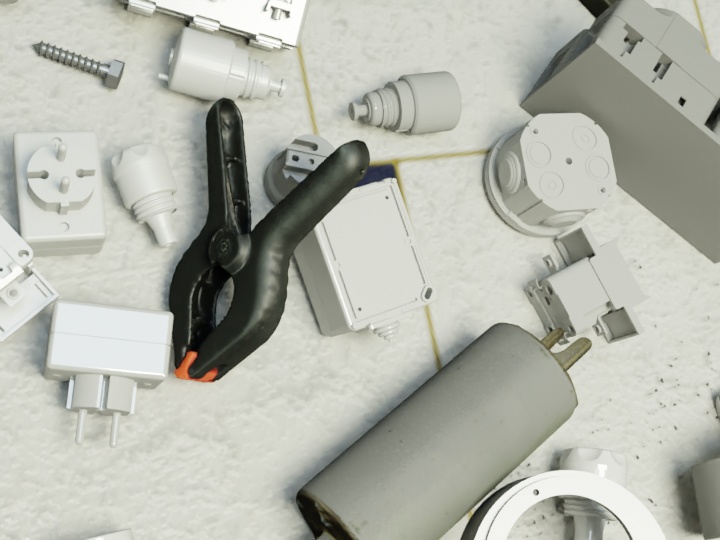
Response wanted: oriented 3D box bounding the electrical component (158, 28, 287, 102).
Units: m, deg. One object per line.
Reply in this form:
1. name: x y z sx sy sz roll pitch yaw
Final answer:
1. electrical component: -0.085 -0.125 0.678 0.078 0.040 0.040 13 73 -16

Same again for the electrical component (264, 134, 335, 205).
1. electrical component: -0.036 -0.061 0.676 0.040 0.046 0.040 5 75 -18

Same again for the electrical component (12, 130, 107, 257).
1. electrical component: -0.170 -0.049 0.611 0.047 0.077 0.065 -4 78 -20

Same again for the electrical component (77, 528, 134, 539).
1. electrical component: -0.155 0.185 0.575 0.079 0.044 0.077 -9 80 -20

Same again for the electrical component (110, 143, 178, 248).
1. electrical component: -0.126 -0.044 0.648 0.035 0.035 0.061 -20 86 -22

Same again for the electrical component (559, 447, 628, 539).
1. electrical component: 0.148 0.146 0.688 0.043 0.043 0.062 11 75 -16

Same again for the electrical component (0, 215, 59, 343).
1. electrical component: -0.209 -0.005 0.594 0.042 0.064 0.081 -43 93 -22

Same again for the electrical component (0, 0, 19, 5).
1. electrical component: -0.263 -0.196 0.630 0.138 0.052 0.073 28 70 -10

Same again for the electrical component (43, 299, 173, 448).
1. electrical component: -0.145 0.061 0.608 0.066 0.047 0.076 8 74 -17

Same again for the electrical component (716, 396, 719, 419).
1. electrical component: 0.278 0.094 0.747 0.046 0.040 0.040 -18 83 -16

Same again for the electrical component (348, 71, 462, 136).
1. electrical component: 0.031 -0.109 0.713 0.078 0.040 0.040 -9 80 -20

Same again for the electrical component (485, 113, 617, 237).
1. electrical component: 0.130 -0.066 0.730 0.080 0.051 0.080 5 75 -18

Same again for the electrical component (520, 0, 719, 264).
1. electrical component: 0.219 -0.096 0.738 0.186 0.105 0.060 38 68 -7

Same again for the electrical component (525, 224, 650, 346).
1. electrical component: 0.150 0.016 0.722 0.064 0.042 0.081 -27 85 -19

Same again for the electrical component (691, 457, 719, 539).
1. electrical component: 0.270 0.134 0.700 0.108 0.108 0.060 -6 73 -20

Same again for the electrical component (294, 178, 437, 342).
1. electrical component: 0.000 0.000 0.669 0.062 0.061 0.096 -19 89 -23

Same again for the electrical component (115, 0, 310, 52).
1. electrical component: -0.091 -0.182 0.677 0.121 0.079 0.063 13 95 -15
